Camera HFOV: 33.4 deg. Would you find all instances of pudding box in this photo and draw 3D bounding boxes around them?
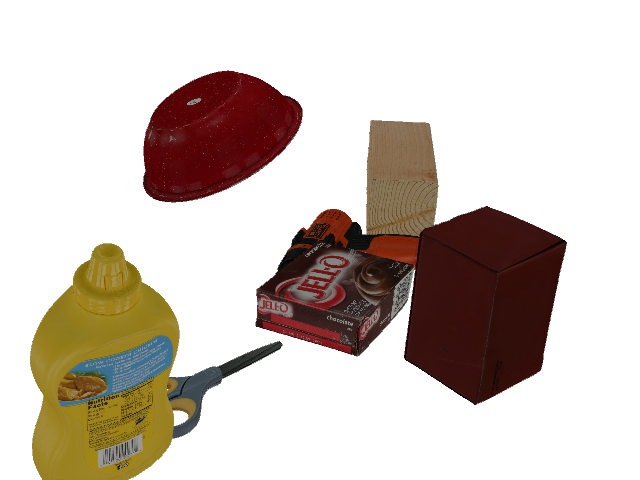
[{"bbox_3d":[0.013,0.043,0.849,0.090,0.039,0.113,15,24,22],"label":"pudding box"}]

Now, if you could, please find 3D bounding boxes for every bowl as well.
[{"bbox_3d":[-0.100,-0.105,0.961,0.162,0.055,0.162,-20,32,13],"label":"bowl"}]

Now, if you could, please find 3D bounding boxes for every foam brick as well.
[{"bbox_3d":[0.080,0.031,0.528,0.052,0.078,0.051,-19,36,-37],"label":"foam brick"}]

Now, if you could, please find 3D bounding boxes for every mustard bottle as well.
[{"bbox_3d":[-0.139,0.080,0.691,0.096,0.192,0.058,-17,47,-29],"label":"mustard bottle"}]

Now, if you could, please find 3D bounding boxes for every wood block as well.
[{"bbox_3d":[0.112,-0.089,1.506,0.091,0.090,0.206,3,29,0],"label":"wood block"}]

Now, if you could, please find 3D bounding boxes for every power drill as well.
[{"bbox_3d":[0.053,0.028,1.115,0.188,0.057,0.184,8,32,18],"label":"power drill"}]

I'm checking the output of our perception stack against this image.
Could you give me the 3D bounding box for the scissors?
[{"bbox_3d":[-0.104,0.145,1.038,0.201,0.016,0.096,-12,32,-28],"label":"scissors"}]
